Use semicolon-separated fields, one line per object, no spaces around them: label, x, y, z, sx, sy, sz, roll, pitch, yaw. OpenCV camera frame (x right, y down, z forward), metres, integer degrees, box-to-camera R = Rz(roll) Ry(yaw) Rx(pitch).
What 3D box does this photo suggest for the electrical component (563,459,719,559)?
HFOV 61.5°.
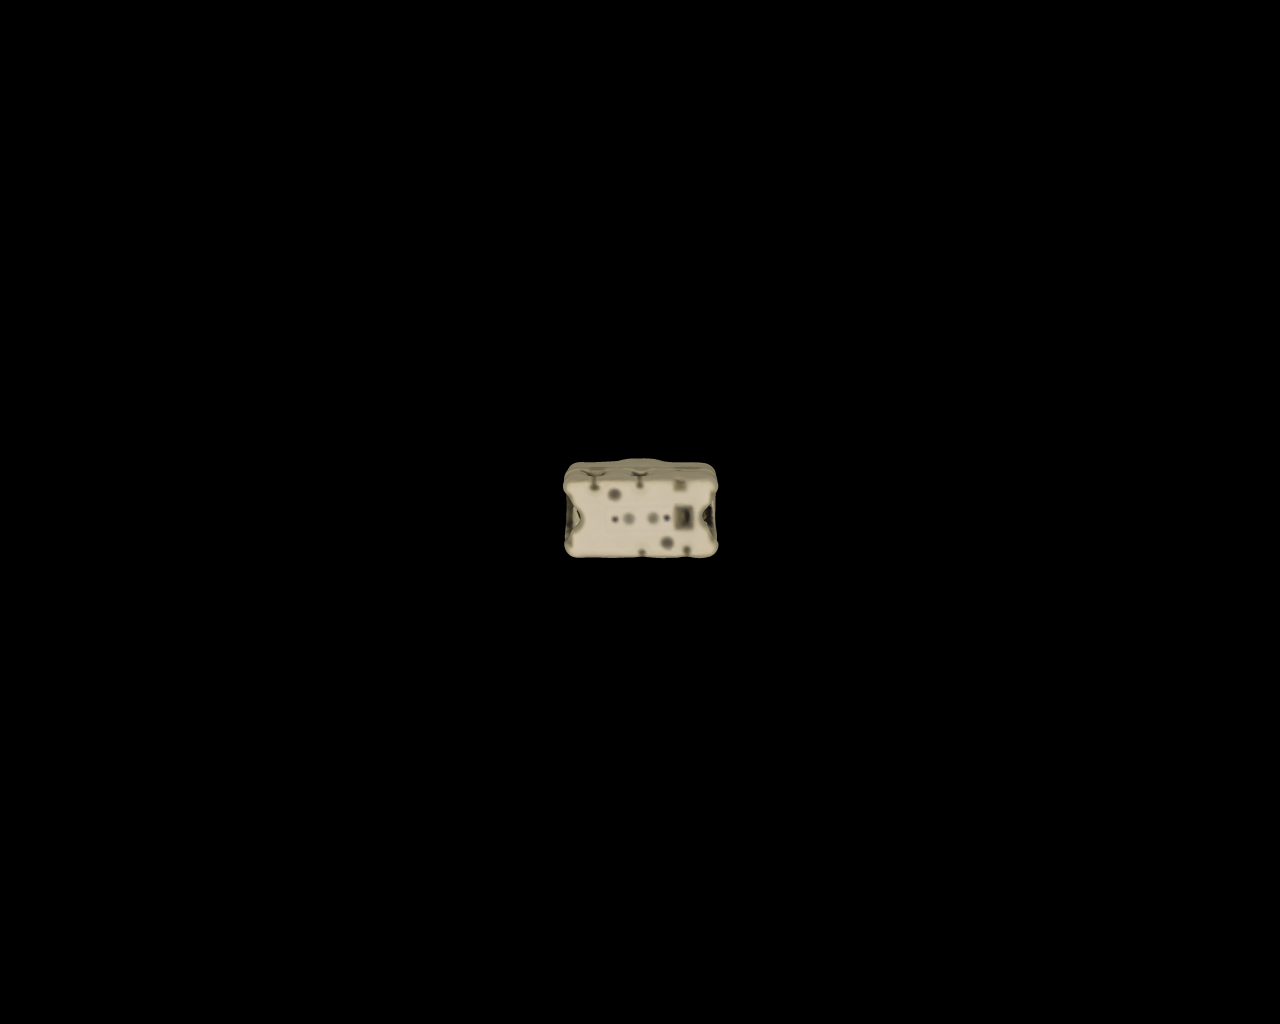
electrical component;0.001;-0.003;0.650;0.089;0.050;0.056;0;13;0
